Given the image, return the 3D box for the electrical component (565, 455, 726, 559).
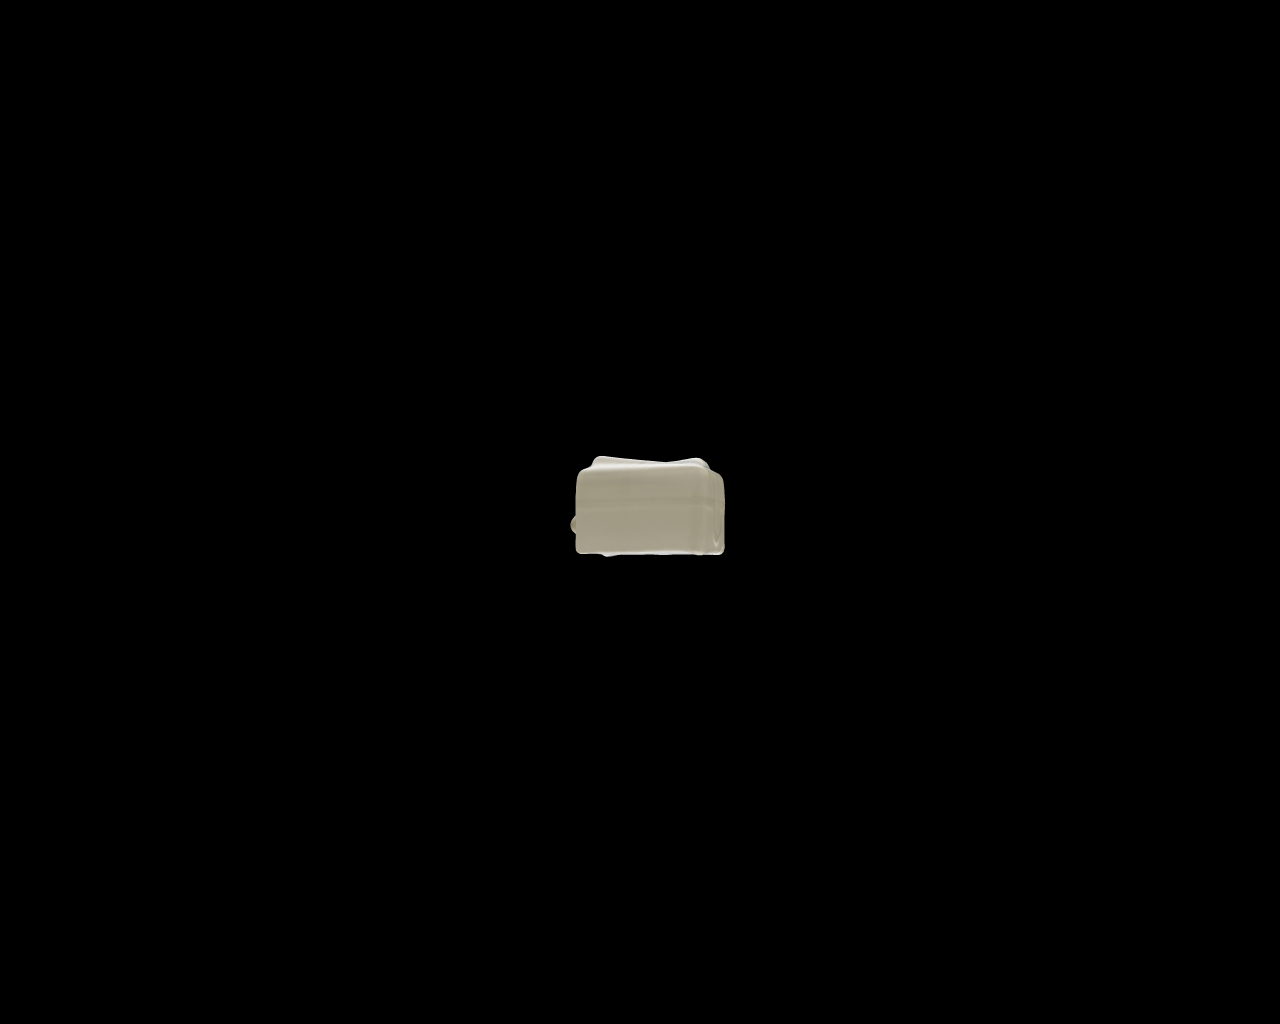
[{"bbox_3d":[0.001,-0.003,0.650,0.096,0.061,0.062,-1,-4,15],"label":"electrical component"}]
